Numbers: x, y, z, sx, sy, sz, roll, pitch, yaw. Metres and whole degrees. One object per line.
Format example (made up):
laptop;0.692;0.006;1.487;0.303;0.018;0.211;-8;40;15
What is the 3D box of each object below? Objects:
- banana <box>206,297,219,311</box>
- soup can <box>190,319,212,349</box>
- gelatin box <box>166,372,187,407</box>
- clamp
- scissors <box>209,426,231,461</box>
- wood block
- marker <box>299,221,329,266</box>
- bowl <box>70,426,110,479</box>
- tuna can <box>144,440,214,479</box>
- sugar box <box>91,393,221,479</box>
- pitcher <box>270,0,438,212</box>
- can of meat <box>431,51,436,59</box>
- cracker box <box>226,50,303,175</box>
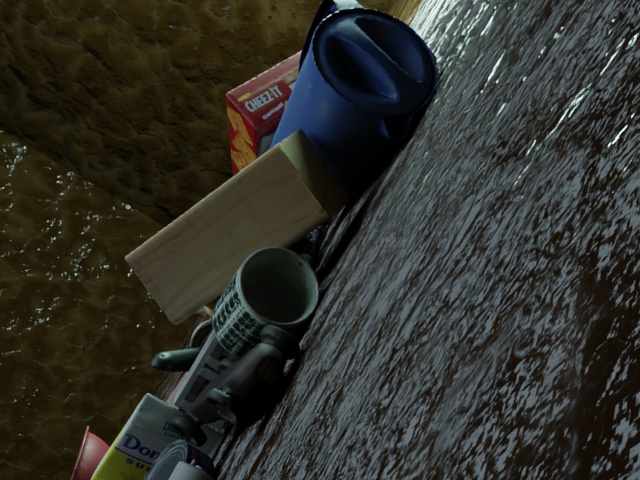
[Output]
banana;-0.116;0.099;1.314;0.069;0.037;0.198;-45;-20;-27
soup can;-0.141;0.142;1.444;0.068;0.068;0.102;-60;5;-5
gelatin box;-0.143;0.174;1.330;0.073;0.030;0.089;-22;-26;-48
clamp;-0.127;0.140;1.226;0.209;0.036;0.164;-48;-28;-38
scissors;-0.144;0.271;1.038;0.201;0.016;0.096;-60;6;-15
wood block;-0.083;-0.012;1.082;0.206;0.090;0.090;-34;4;21
marker;-0.008;0.001;1.256;0.020;0.020;0.121;-56;6;30
bowl;-0.275;0.306;1.267;0.162;0.055;0.162;-163;91;-81
tuna can;-0.135;0.230;0.986;0.086;0.033;0.086;-46;21;23
sugar box;-0.177;0.236;1.126;0.176;0.093;0.048;-53;9;49
pitcher;0.017;-0.133;1.148;0.149;0.145;0.243;-62;3;-35
can of meat;0.084;-0.183;1.230;0.084;0.057;0.102;-62;5;-1
cracker box;-0.031;-0.141;1.339;0.164;0.072;0.214;-33;-22;-17
